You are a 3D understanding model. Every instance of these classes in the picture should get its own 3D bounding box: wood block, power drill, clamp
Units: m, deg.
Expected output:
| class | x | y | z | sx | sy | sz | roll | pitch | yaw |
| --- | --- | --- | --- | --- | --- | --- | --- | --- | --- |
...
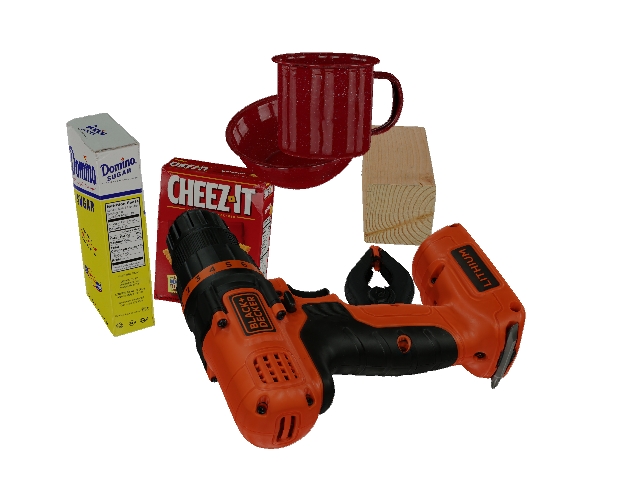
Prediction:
| class | x | y | z | sx | sy | sz | roll | pitch | yaw |
| --- | --- | --- | --- | --- | --- | --- | --- | --- | --- |
| wood block | 0.106 | -0.081 | 1.488 | 0.091 | 0.090 | 0.206 | 3 | 28 | -1 |
| power drill | 0.011 | 0.036 | 0.639 | 0.187 | 0.057 | 0.184 | -8 | 42 | -20 |
| clamp | 0.078 | 0.076 | 1.193 | 0.120 | 0.171 | 0.039 | 7 | -42 | 1 |

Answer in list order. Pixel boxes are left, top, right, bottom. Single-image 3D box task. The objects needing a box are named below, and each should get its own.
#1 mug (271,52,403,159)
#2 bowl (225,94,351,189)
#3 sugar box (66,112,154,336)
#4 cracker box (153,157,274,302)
| class | x | y | z | sx | sy | sz | roll | pitch | yaw |
| --- | --- | --- | --- | --- | --- | --- | --- | --- | --- |
| mug | 0.015 | -0.118 | 0.925 | 0.117 | 0.081 | 0.093 | -4 | 17 | -17 |
| bowl | -0.025 | -0.106 | 1.210 | 0.162 | 0.055 | 0.162 | -3 | 38 | 2 |
| sugar box | -0.185 | -0.014 | 0.940 | 0.048 | 0.176 | 0.093 | -16 | 28 | -23 |
| cracker box | -0.162 | -0.005 | 1.617 | 0.164 | 0.214 | 0.072 | 9 | 18 | 8 |
